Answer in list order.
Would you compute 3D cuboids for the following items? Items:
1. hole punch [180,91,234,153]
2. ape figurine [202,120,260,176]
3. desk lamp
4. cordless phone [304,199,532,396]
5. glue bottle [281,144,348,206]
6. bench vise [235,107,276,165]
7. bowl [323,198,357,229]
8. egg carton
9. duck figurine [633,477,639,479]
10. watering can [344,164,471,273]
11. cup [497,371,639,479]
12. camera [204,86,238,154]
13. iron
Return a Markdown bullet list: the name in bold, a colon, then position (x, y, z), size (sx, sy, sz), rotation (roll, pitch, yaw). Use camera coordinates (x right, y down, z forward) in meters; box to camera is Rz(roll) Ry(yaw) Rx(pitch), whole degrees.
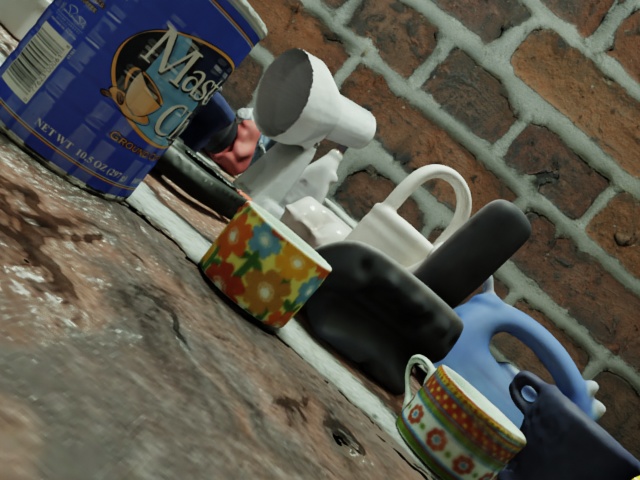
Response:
- **hole punch**: position (-0.157, -0.141, 0.601), size (0.109, 0.091, 0.101), rotation (39, 5, -29)
- **ape figurine**: position (-0.132, -0.155, 0.920), size (0.076, 0.092, 0.077), rotation (39, 5, -29)
- **desk lamp**: position (-0.028, -0.131, 0.808), size (0.204, 0.213, 0.117), rotation (37, 7, -47)
- **cordless phone**: position (0.079, 0.020, 0.479), size (0.148, 0.185, 0.094), rotation (39, 5, -32)
- **glue bottle**: position (-0.007, -0.102, 0.965), size (0.078, 0.173, 0.037), rotation (41, 5, -2)
- **bench vise**: position (-0.085, -0.216, 1.078), size (0.121, 0.219, 0.207), rotation (41, 5, -6)
- **bowl**: position (0.047, 0.003, 1.046), size (0.167, 0.074, 0.167), rotation (41, 5, -4)
- **egg carton**: position (0.007, 0.003, 0.755), size (0.107, 0.069, 0.151), rotation (43, 5, 18)
- **duck figurine**: position (0.273, 0.252, 0.546), size (0.077, 0.086, 0.105), rotation (42, 5, 7)
- **watering can**: position (0.089, 0.009, 0.608), size (0.101, 0.194, 0.172), rotation (37, 6, -44)
- **cup**: position (0.183, 0.174, 0.471), size (0.092, 0.095, 0.117), rotation (37, 7, -46)
- **camera**: position (-0.178, -0.193, 0.841), size (0.137, 0.100, 0.142), rotation (39, 6, -33)
- **iron**: position (0.226, 0.163, 0.640), size (0.258, 0.141, 0.119), rotation (42, 5, 7)
